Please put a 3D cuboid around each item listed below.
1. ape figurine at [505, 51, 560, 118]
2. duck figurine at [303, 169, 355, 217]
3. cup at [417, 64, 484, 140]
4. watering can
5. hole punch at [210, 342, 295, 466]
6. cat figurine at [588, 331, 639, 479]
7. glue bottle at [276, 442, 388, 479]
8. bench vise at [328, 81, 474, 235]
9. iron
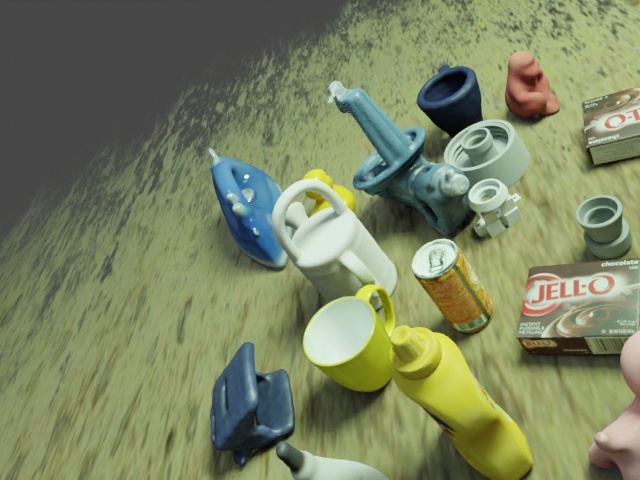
[{"bbox_3d":[0.291,-0.222,0.804,0.075,0.092,0.078,7,55,46],"label":"ape figurine"},{"bbox_3d":[0.005,-0.069,0.902,0.077,0.086,0.104,-26,37,19],"label":"duck figurine"},{"bbox_3d":[0.204,-0.203,0.861,0.091,0.095,0.117,-21,39,25],"label":"cup"},{"bbox_3d":[0.005,0.004,0.725,0.172,0.195,0.101,6,55,46],"label":"watering can"},{"bbox_3d":[-0.095,0.197,0.694,0.101,0.091,0.108,-32,36,11],"label":"hole punch"},{"bbox_3d":[0.253,0.119,0.437,0.128,0.118,0.067,-45,35,-8],"label":"cat figurine"},{"bbox_3d":[0.012,0.219,0.498,0.037,0.174,0.078,-12,44,34],"label":"glue bottle"},{"bbox_3d":[0.109,-0.119,0.745,0.206,0.220,0.122,7,56,46],"label":"bench vise"},{"bbox_3d":[-0.128,-0.063,0.969,0.118,0.142,0.257,-37,35,4],"label":"iron"}]
